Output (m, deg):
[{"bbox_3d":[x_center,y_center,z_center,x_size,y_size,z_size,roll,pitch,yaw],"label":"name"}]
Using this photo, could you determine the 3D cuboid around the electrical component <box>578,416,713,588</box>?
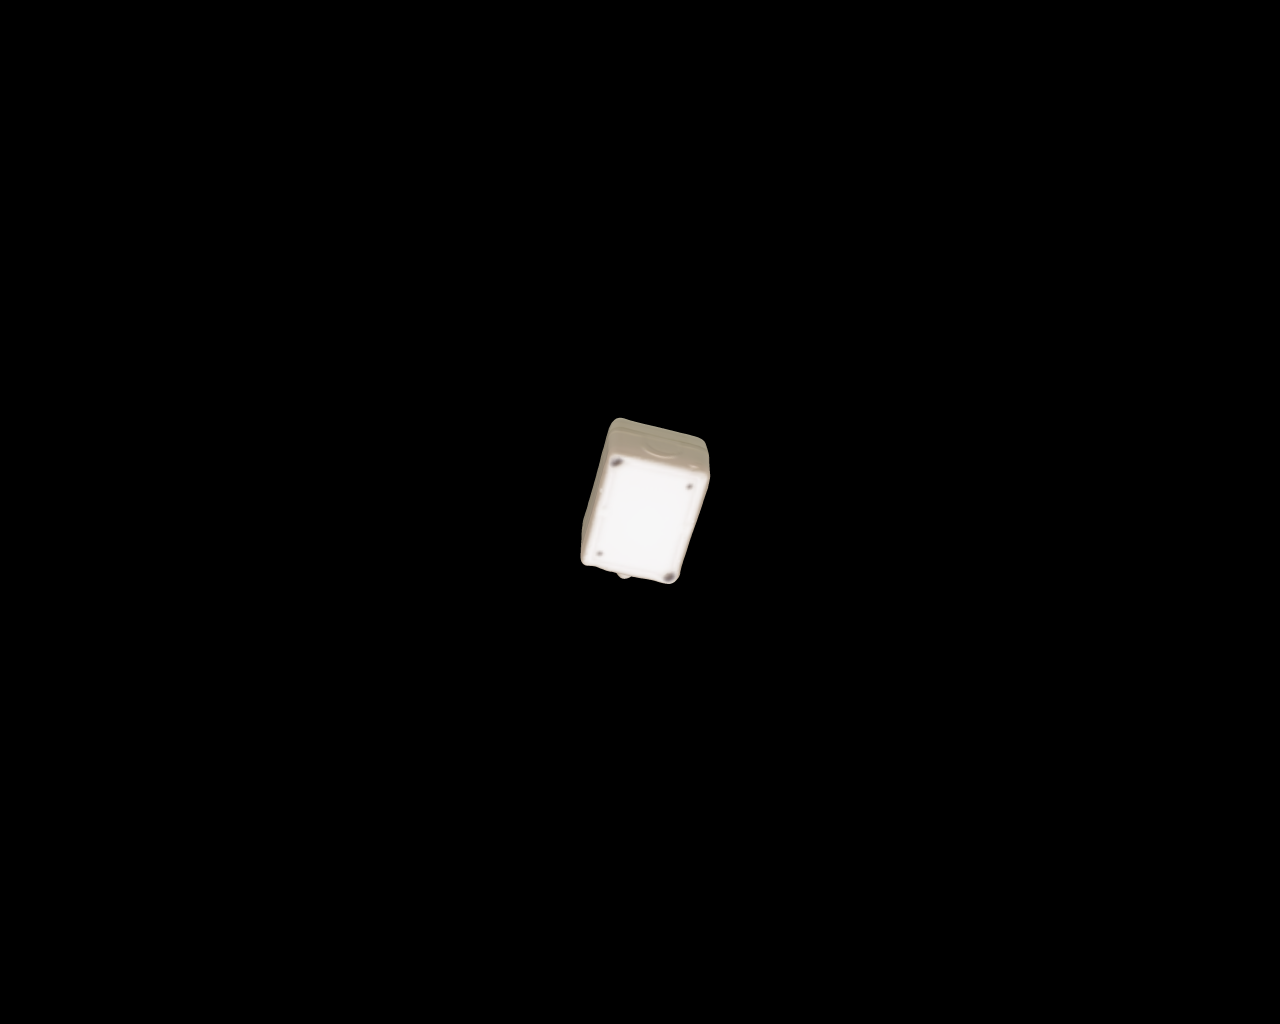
[{"bbox_3d":[0.001,-0.003,0.650,0.062,0.096,0.061,13,28,-7],"label":"electrical component"}]
